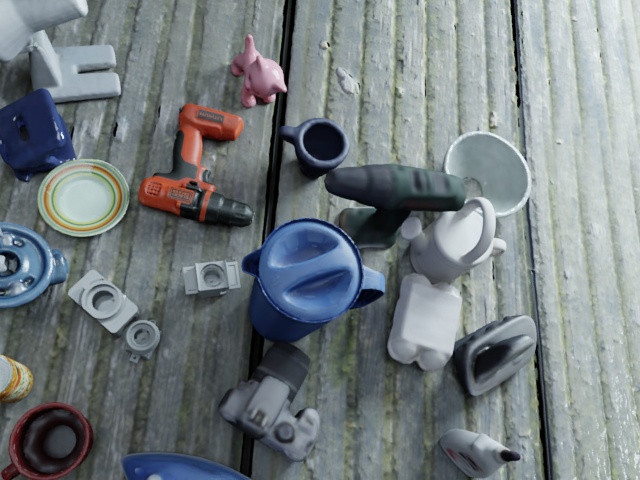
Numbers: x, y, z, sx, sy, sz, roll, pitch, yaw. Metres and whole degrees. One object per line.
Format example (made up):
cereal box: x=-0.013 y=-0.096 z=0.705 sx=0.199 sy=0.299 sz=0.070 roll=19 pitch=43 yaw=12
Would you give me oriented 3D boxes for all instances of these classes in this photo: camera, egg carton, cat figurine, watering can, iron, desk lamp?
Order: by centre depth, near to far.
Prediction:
iron: x=-0.148 y=0.345 z=0.730 sx=0.258 sy=0.141 sz=0.119 roll=30 pitch=67 yaw=-2
camera: x=-0.054 y=0.223 z=0.817 sx=0.143 sy=0.100 sz=0.137 roll=31 pitch=67 yaw=-1
desk lamp: x=-0.420 y=-0.306 z=0.856 sx=0.203 sy=0.213 sz=0.118 roll=-11 pitch=74 yaw=-16
watering can: x=0.215 y=0.000 z=0.908 sx=0.173 sy=0.194 sz=0.101 roll=-13 pitch=74 yaw=-17
egg carton: x=0.167 y=0.132 z=0.918 sx=0.107 sy=0.069 sz=0.150 roll=18 pitch=68 yaw=-6
cat figurine: x=-0.104 y=-0.288 z=0.976 sx=0.067 sy=0.117 sz=0.128 roll=-17 pitch=75 yaw=-18

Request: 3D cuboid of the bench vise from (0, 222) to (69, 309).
bench vise: x=-0.440 y=0.046 z=0.724 sx=0.208 sy=0.219 sz=0.121 roll=-36 pitch=82 yaw=-21

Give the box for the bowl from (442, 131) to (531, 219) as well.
bowl: x=0.286 y=-0.105 z=1.026 sx=0.167 sy=0.074 sz=0.167 roll=4 pitch=70 yaw=-12

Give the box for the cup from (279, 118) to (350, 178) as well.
cup: x=-0.017 y=-0.148 z=0.959 sx=0.118 sy=0.095 sz=0.092 roll=17 pitch=68 yaw=-7

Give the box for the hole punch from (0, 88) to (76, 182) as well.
hole punch: x=-0.436 y=-0.159 z=0.867 sx=0.101 sy=0.091 sz=0.108 roll=-20 pitch=76 yaw=-19

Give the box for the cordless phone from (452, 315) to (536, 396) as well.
cordless phone: x=0.293 y=0.166 z=0.873 sx=0.148 sy=0.185 sz=0.094 roll=-28 pitch=79 yaw=-20

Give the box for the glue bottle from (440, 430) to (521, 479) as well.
glue bottle: x=0.235 y=0.306 z=0.817 sx=0.078 sy=0.173 sz=0.037 roll=44 pitch=68 yaw=5

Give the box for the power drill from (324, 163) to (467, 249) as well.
power drill: x=0.099 y=-0.054 z=0.892 sx=0.230 sy=0.208 sz=0.075 roll=-3 pitch=72 yaw=-14
